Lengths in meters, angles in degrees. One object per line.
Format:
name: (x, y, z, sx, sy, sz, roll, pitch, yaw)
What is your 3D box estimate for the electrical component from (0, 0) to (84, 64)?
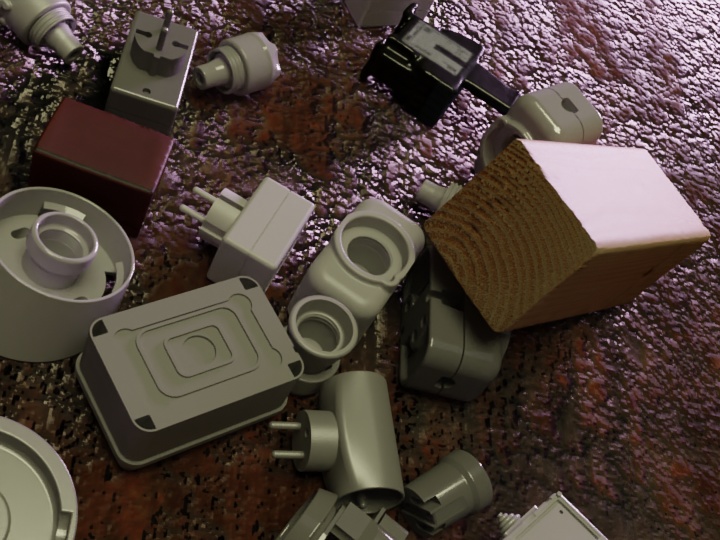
electrical component: (-0.221, -0.173, 0.756, 0.062, 0.048, 0.048, 48, 51, 4)

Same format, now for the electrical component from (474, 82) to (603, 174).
electrical component: (0.132, -0.093, 0.824, 0.059, 0.095, 0.053, -22, 68, -35)

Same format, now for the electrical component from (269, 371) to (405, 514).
electrical component: (-0.016, 0.104, 0.650, 0.079, 0.043, 0.077, 5, 55, -21)

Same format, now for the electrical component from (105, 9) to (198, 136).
electrical component: (-0.142, -0.148, 0.751, 0.047, 0.075, 0.083, 17, 52, -13)

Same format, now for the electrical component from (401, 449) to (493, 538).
electrical component: (0.052, 0.138, 0.660, 0.046, 0.040, 0.040, -25, 70, -30)

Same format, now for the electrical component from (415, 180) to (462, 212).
electrical component: (0.072, -0.045, 0.797, 0.062, 0.048, 0.048, 29, 50, 6)

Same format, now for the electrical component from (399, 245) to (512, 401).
electrical component: (0.064, 0.037, 0.727, 0.059, 0.053, 0.095, 15, 52, -14)

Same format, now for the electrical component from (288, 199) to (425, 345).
electrical component: (0.000, 0.000, 0.721, 0.054, 0.059, 0.095, 35, 50, 2)

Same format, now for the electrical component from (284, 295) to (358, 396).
electrical component: (-0.031, 0.048, 0.675, 0.045, 0.055, 0.045, 12, 53, -16)

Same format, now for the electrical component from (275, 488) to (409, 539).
electrical component: (-0.017, 0.160, 0.601, 0.057, 0.058, 0.078, 39, 50, 2)

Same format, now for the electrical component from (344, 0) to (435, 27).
electrical component: (0.030, -0.247, 0.900, 0.066, 0.076, 0.047, -9, 61, -29)

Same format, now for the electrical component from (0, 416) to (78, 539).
electrical component: (-0.200, 0.132, 0.535, 0.108, 0.060, 0.108, 12, 53, -16)

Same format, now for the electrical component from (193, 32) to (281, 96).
electrical component: (-0.094, -0.150, 0.796, 0.062, 0.043, 0.043, -26, 70, -35)

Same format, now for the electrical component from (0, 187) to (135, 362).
electrical component: (-0.189, 0.000, 0.648, 0.099, 0.064, 0.099, 23, 39, -20)

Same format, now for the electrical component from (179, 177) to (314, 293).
electrical component: (-0.082, -0.029, 0.712, 0.077, 0.047, 0.065, 30, 50, -2)

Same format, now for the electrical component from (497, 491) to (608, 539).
electrical component: (0.115, 0.186, 0.645, 0.062, 0.061, 0.096, -31, 65, -36)

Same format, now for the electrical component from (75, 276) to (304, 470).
electrical component: (-0.101, 0.060, 0.633, 0.113, 0.057, 0.078, -18, 66, -33)
